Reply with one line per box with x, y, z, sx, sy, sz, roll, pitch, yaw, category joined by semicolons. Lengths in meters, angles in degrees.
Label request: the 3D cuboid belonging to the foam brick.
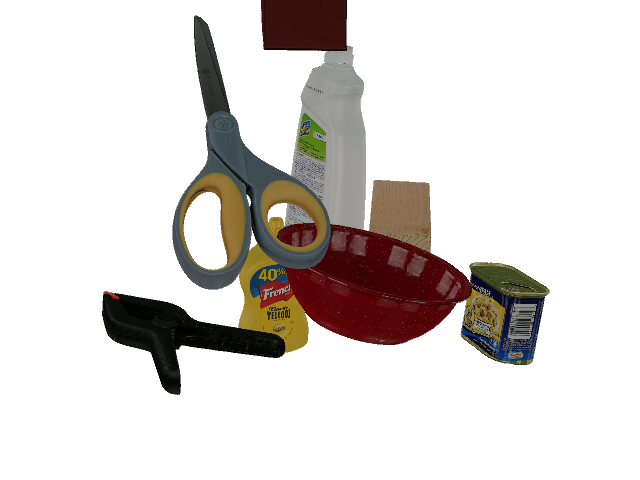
-0.016;-0.202;0.985;0.078;0.051;0.053;0;16;-4;foam brick

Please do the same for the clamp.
-0.164;0.101;1.120;0.210;0.036;0.164;18;20;29;clamp

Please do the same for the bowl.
0.037;0.040;0.855;0.162;0.055;0.162;14;16;-4;bowl

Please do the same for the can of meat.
0.198;0.079;1.161;0.057;0.084;0.102;2;16;-22;can of meat

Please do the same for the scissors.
-0.039;-0.056;0.624;0.096;0.201;0.016;8;-37;-5;scissors

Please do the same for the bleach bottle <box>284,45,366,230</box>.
0.013;-0.085;1.167;0.067;0.251;0.103;-9;24;-38;bleach bottle

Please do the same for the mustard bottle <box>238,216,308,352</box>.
-0.062;0.059;1.452;0.096;0.192;0.058;-5;24;-17;mustard bottle

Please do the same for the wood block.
0.119;-0.011;1.613;0.091;0.090;0.206;4;25;3;wood block
